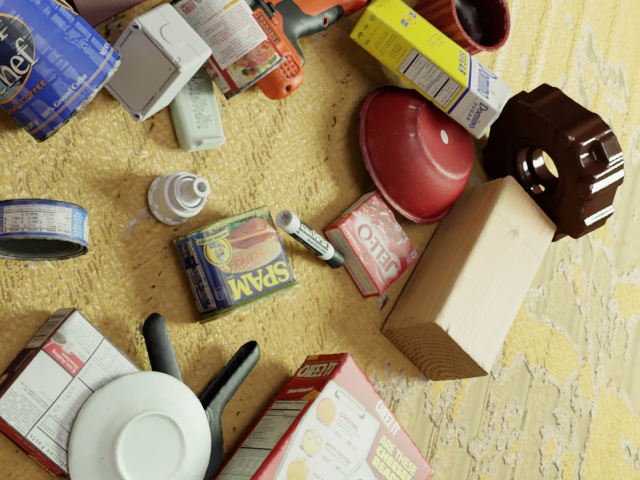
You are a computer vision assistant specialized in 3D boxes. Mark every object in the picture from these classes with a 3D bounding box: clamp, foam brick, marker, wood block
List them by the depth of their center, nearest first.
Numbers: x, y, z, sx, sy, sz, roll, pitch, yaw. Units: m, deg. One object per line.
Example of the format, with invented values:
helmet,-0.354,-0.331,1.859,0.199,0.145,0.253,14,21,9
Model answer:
foam brick,-0.192,-0.226,0.938,0.078,0.051,0.053,-32,122,-19
clamp,-0.108,0.155,0.950,0.120,0.039,0.171,8,81,-31
marker,-0.007,0.001,1.043,0.121,0.020,0.020,38,56,-55
wood block,0.163,0.042,1.149,0.090,0.090,0.206,45,57,-20

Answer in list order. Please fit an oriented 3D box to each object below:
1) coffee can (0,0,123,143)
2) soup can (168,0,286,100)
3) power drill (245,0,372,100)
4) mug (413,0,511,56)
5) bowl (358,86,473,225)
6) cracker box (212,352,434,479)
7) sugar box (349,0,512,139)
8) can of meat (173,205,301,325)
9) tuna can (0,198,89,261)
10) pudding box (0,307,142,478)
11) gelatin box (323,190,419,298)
coffee can,-0.247,-0.164,0.871,0.140,0.103,0.102,45,57,-21
soup can,-0.088,-0.190,0.985,0.068,0.069,0.102,-43,103,-35
power drill,-0.042,-0.257,1.080,0.187,0.057,0.184,-43,106,-34
mug,0.151,-0.257,1.209,0.093,0.082,0.117,-19,92,-38
bowl,0.115,-0.101,1.147,0.161,0.055,0.162,21,59,-39
cracker box,-0.007,0.235,0.983,0.213,0.072,0.164,-50,117,-34
sugar box,0.120,-0.189,1.138,0.176,0.048,0.093,36,30,0
can of meat,-0.078,0.022,0.991,0.101,0.058,0.084,-20,90,-39
tuna can,-0.230,-0.008,0.862,0.085,0.086,0.034,7,74,-36
pudding box,-0.211,0.125,0.878,0.090,0.039,0.113,49,59,-22
gelatin box,0.055,0.004,1.111,0.073,0.030,0.089,-41,105,-36
